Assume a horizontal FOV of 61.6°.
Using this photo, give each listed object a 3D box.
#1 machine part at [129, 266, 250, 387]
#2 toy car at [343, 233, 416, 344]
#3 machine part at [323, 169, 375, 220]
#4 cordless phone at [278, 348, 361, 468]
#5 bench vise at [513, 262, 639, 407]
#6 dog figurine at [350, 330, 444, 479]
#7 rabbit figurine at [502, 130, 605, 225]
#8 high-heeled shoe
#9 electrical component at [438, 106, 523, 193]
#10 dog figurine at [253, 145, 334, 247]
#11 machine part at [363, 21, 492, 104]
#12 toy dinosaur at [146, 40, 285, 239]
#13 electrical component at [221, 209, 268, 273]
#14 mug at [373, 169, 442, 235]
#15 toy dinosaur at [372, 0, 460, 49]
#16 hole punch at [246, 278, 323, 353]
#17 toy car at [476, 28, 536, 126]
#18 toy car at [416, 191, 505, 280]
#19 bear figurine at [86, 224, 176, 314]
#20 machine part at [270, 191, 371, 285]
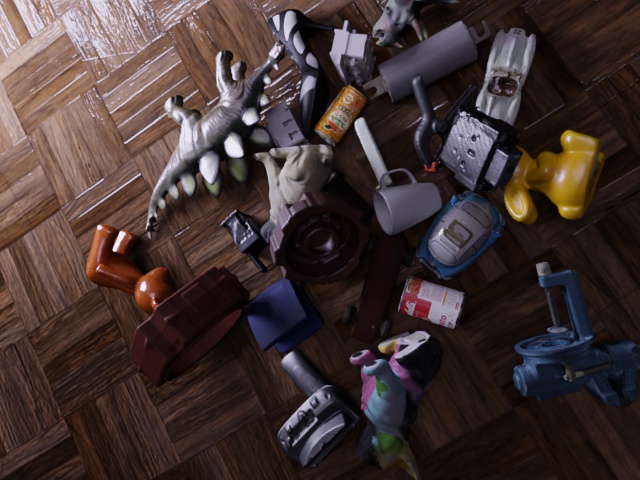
[{"bbox_3d":[-0.227,0.153,0.950,0.087,0.201,0.201,45,140,7],"label":"machine part"},{"bbox_3d":[0.105,0.084,0.967,0.089,0.053,0.202,17,85,5],"label":"toy car"},{"bbox_3d":[0.040,-0.080,1.010,0.139,0.039,0.084,37,85,17],"label":"machine part"},{"bbox_3d":[-0.032,0.301,0.975,0.146,0.088,0.184,-47,65,4],"label":"cordless phone"},{"bbox_3d":[0.406,0.147,0.851,0.224,0.129,0.240,-15,88,13],"label":"bench vise"},{"bbox_3d":[0.139,0.283,0.910,0.191,0.108,0.219,-18,98,-18],"label":"dog figurine"},{"bbox_3d":[0.369,-0.105,0.906,0.173,0.122,0.162,21,99,29],"label":"rabbit figurine"},{"bbox_3d":[-0.055,-0.328,1.039,0.145,0.086,0.248,9,82,18],"label":"high-heeled shoe"},{"bbox_3d":[0.269,-0.146,0.894,0.134,0.058,0.114,49,138,43],"label":"electrical component"},{"bbox_3d":[-0.035,-0.068,0.961,0.121,0.172,0.190,-8,94,-30],"label":"dog figurine"},{"bbox_3d":[0.194,-0.320,0.975,0.243,0.079,0.079,-26,79,9],"label":"machine part"},{"bbox_3d":[-0.216,-0.192,1.034,0.471,0.105,0.198,-40,70,25],"label":"toy dinosaur"},{"bbox_3d":[-0.129,0.003,1.023,0.048,0.074,0.119,-43,72,7],"label":"electrical component"},{"bbox_3d":[0.155,-0.073,0.954,0.107,0.081,0.109,-16,86,-13],"label":"mug"},{"bbox_3d":[0.223,-0.546,0.977,0.192,0.131,0.404,36,89,2],"label":"toy dinosaur"},{"bbox_3d":[-0.073,0.137,0.988,0.142,0.092,0.116,-39,71,9],"label":"hole punch"},{"bbox_3d":[0.325,-0.277,0.948,0.074,0.056,0.201,15,88,15],"label":"toy car"},{"bbox_3d":[0.237,-0.012,0.919,0.109,0.103,0.161,44,94,15],"label":"toy car"},{"bbox_3d":[-0.352,0.064,1.051,0.196,0.120,0.132,20,86,14],"label":"bear figurine"},{"bbox_3d":[-0.002,-0.003,0.938,0.179,0.179,0.056,-38,38,8],"label":"machine part"}]
